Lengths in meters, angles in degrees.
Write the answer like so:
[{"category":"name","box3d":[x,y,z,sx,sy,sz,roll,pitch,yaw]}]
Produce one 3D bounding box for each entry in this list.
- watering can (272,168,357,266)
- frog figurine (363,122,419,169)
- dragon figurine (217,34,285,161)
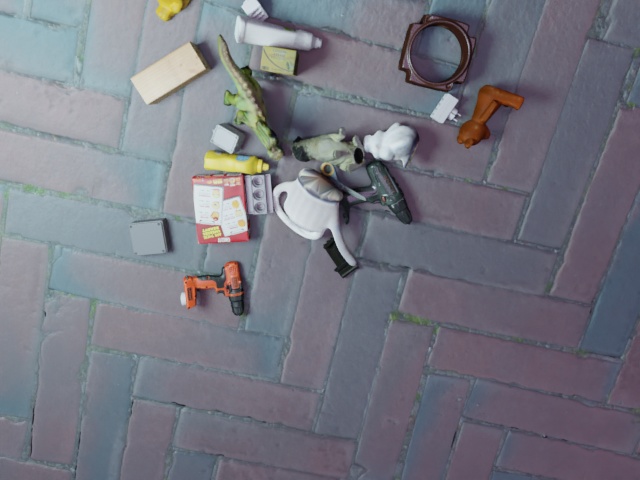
[{"category":"watering can","box3d":[0.005,-0.080,1.591,0.349,0.106,0.219,35,129,8]},{"category":"frog figurine","box3d":[0.217,-0.302,1.572,0.159,0.121,0.139,23,70,3]},{"category":"dragon figurine","box3d":[-0.178,-0.366,1.461,0.122,0.402,0.246,-35,63,-6]}]
